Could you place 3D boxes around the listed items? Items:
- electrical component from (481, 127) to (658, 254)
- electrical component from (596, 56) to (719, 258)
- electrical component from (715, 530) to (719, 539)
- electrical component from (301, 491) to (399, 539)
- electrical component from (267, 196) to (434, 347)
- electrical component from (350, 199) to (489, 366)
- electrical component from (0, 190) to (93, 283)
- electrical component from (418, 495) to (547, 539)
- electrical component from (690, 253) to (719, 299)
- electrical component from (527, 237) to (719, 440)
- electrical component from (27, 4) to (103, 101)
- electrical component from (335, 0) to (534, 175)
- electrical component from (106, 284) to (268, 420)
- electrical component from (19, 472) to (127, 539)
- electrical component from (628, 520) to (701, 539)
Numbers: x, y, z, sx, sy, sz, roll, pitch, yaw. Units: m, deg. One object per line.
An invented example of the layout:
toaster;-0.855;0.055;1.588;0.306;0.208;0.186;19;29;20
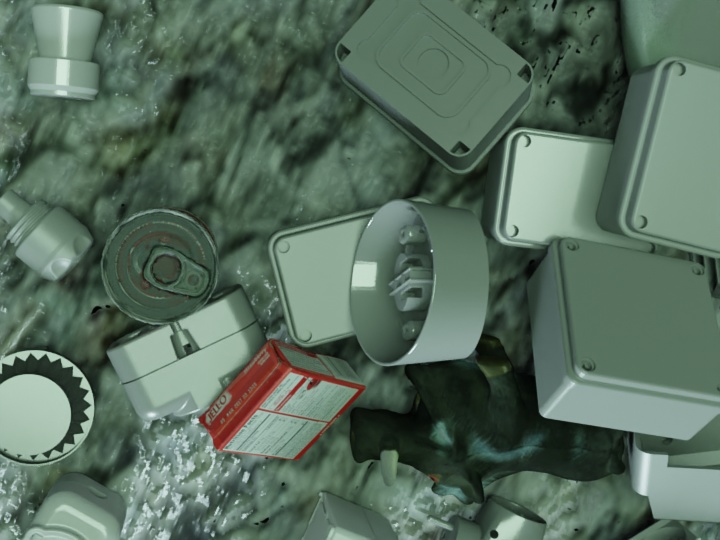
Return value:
electrical component;0.145;-0.051;0.727;0.113;0.057;0.078;7;93;-8
electrical component;0.204;-0.070;0.673;0.078;0.057;0.113;13;93;-8
electrical component;0.284;0.216;0.766;0.050;0.056;0.089;24;91;-8
electrical component;-0.006;0.196;0.706;0.061;0.096;0.061;24;91;-9
electrical component;0.000;0.000;0.712;0.113;0.057;0.078;-14;96;-6
electrical component;0.036;0.008;0.640;0.064;0.099;0.099;2;94;-14
electrical component;-0.206;-0.025;0.691;0.062;0.043;0.043;42;88;-7
electrical component;0.078;0.194;0.743;0.079;0.044;0.077;24;91;-9
electrical component;0.278;-0.008;0.734;0.076;0.083;0.047;-9;96;-7
electrical component;0.168;0.043;0.683;0.109;0.056;0.108;10;52;-12
electrical component;-0.187;-0.138;0.683;0.045;0.045;0.055;4;94;-8
electrical component;0.048;-0.125;0.694;0.113;0.057;0.078;41;89;9
electrical component;-0.109;0.056;0.704;0.095;0.054;0.059;-25;97;-5
electrical component;-0.197;0.187;0.700;0.054;0.059;0.095;32;90;-9
electrical component;0.187;0.233;0.744;0.121;0.079;0.063;-31;103;-4
